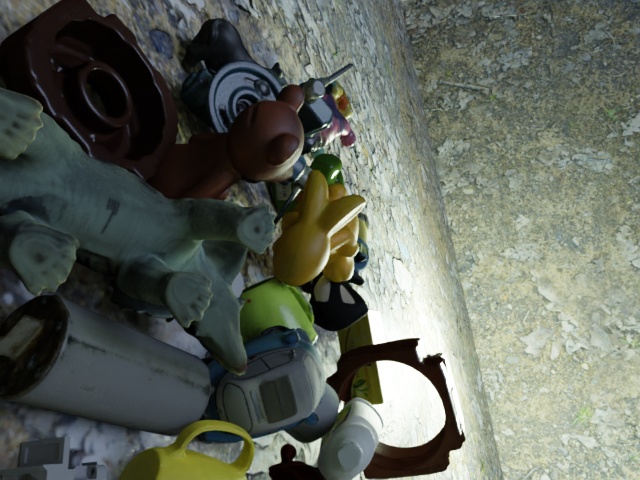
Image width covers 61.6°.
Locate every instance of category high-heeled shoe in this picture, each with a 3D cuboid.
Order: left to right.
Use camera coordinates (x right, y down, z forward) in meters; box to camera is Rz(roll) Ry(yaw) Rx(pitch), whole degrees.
[{"bbox_3d":[0.023,0.055,0.845,0.249,0.145,0.086,-67,138,-55],"label":"high-heeled shoe"}]

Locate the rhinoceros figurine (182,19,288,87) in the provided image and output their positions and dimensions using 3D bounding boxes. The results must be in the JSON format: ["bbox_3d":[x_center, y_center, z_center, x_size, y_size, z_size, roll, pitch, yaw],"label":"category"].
[{"bbox_3d":[-0.105,-0.227,0.764,0.190,0.112,0.073,48,31,-35],"label":"rhinoceros figurine"}]

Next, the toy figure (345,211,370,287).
[{"bbox_3d":[0.056,0.005,1.050,0.089,0.082,0.180,56,31,-45],"label":"toy figure"}]

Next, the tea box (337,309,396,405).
[{"bbox_3d":[0.084,0.216,0.992,0.098,0.068,0.169,23,54,-67],"label":"tea box"}]

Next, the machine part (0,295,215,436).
[{"bbox_3d":[-0.167,0.108,0.434,0.243,0.079,0.079,44,37,-53],"label":"machine part"}]

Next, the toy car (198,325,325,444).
[{"bbox_3d":[-0.057,0.156,0.570,0.162,0.103,0.109,-12,89,-29],"label":"toy car"}]

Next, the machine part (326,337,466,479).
[{"bbox_3d":[0.121,0.268,0.868,0.087,0.202,0.201,-9,84,-73],"label":"machine part"}]

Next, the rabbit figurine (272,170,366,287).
[{"bbox_3d":[-0.001,-0.002,0.708,0.122,0.162,0.173,33,28,7],"label":"rabbit figurine"}]

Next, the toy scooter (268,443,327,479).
[{"bbox_3d":[-0.024,0.328,0.642,0.184,0.075,0.135,-74,146,-63],"label":"toy scooter"}]

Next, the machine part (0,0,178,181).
[{"bbox_3d":[-0.213,-0.133,0.508,0.179,0.056,0.179,46,36,-49],"label":"machine part"}]

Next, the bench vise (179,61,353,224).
[{"bbox_3d":[-0.059,-0.140,0.681,0.223,0.241,0.129,51,59,-23],"label":"bench vise"}]

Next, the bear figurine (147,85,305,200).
[{"bbox_3d":[-0.088,-0.077,0.589,0.131,0.196,0.120,51,29,-48],"label":"bear figurine"}]

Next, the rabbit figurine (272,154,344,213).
[{"bbox_3d":[0.005,-0.081,0.922,0.170,0.121,0.159,-41,121,-64],"label":"rabbit figurine"}]

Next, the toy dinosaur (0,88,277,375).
[{"bbox_3d":[-0.182,-0.017,0.408,0.404,0.192,0.131,34,69,-38],"label":"toy dinosaur"}]

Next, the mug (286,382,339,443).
[{"bbox_3d":[-0.033,0.193,0.706,0.107,0.081,0.109,48,41,-34],"label":"mug"}]

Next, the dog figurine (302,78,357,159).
[{"bbox_3d":[-0.024,-0.234,0.979,0.219,0.109,0.191,13,65,-63],"label":"dog figurine"}]
